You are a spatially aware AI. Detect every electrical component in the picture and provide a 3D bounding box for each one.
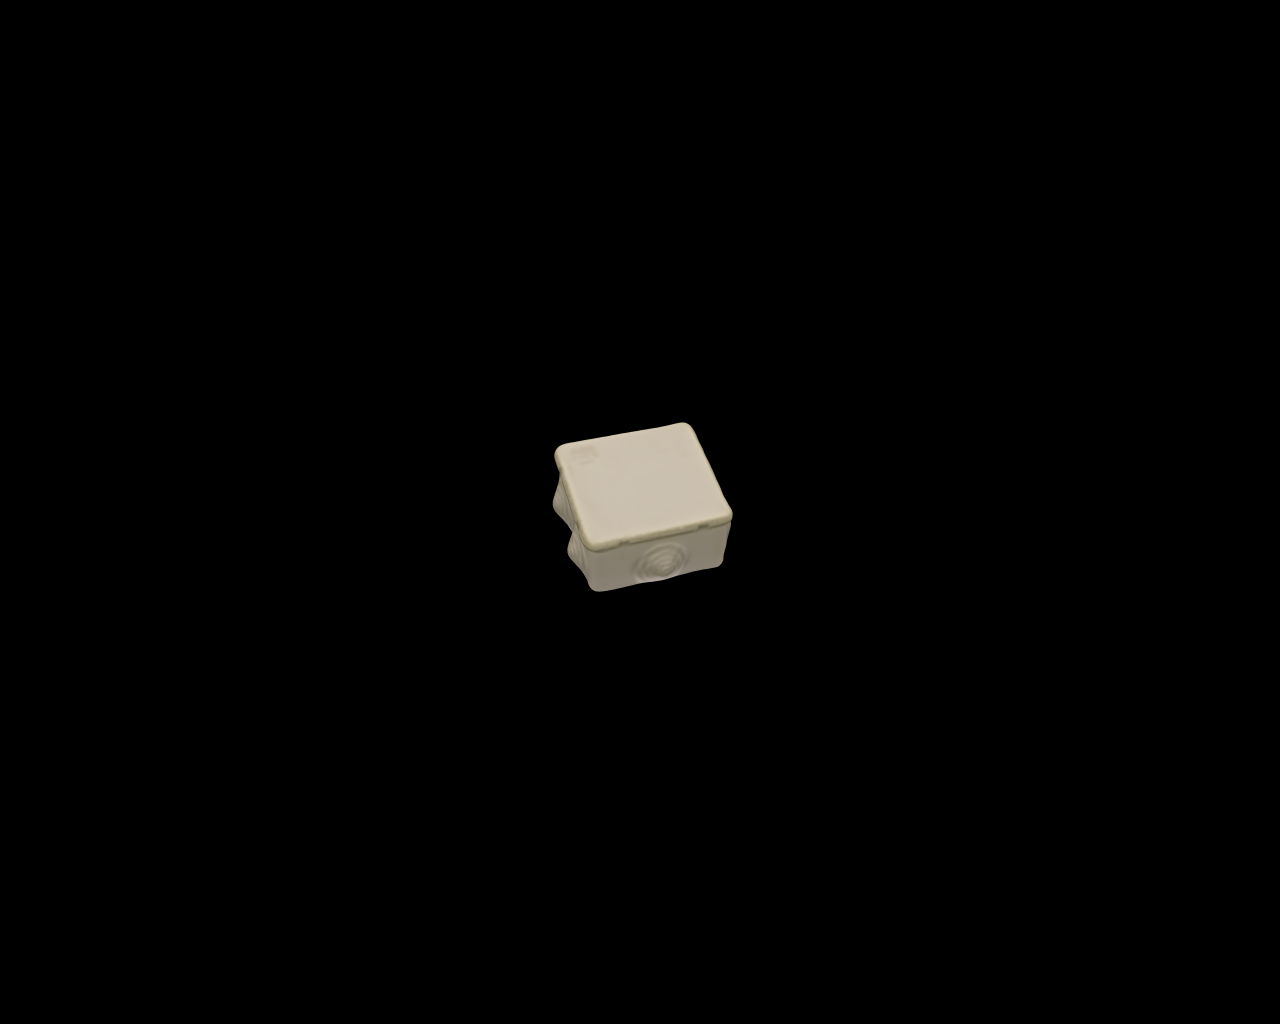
[{"bbox_3d":[0.001,-0.003,0.650,0.100,0.048,0.100,-11,47,-11],"label":"electrical component"}]
